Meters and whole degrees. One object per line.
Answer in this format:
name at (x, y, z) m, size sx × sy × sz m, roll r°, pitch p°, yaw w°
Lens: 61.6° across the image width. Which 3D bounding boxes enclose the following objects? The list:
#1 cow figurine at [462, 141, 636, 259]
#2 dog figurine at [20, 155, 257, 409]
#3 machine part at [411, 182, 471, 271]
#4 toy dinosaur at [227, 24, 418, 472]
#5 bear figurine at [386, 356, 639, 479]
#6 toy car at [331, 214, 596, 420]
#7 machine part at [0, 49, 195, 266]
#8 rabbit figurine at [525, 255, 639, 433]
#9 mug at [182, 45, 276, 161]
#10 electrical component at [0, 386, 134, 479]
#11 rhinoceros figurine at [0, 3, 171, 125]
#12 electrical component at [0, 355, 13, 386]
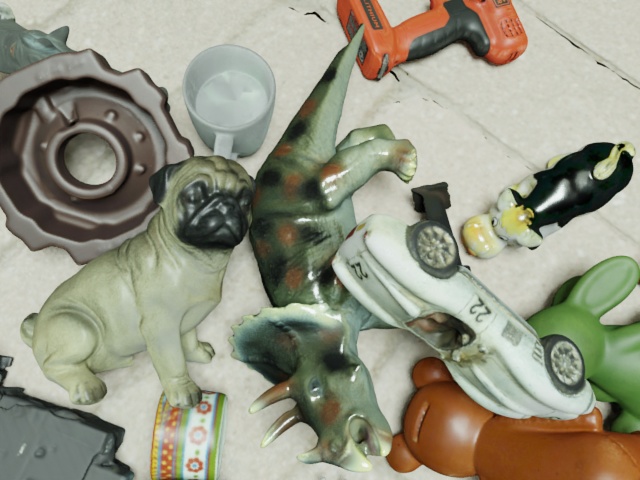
cow figurine at (0.222, -0.036, 0.519) m, size 0.167 × 0.098 × 0.068 m, roll -31°, pitch 86°, yaw -12°
dog figurine at (-0.146, 0.017, 0.426) m, size 0.172 × 0.121 × 0.190 m, roll 6°, pitch 105°, yaw -16°
machine part at (0.122, 0.013, 0.515) m, size 0.039 × 0.084 × 0.139 m, roll -17°, pitch 66°, yaw 16°
toy dinosaur at (-0.002, -0.008, 0.490) m, size 0.192 × 0.131 × 0.405 m, roll -10°, pitch 69°, yaw -5°
bear figurine at (0.162, 0.180, 0.444) m, size 0.132 × 0.196 × 0.120 m, roll 25°, pitch 79°, yaw -37°
toy car at (0.098, 0.059, 0.369) m, size 0.201 × 0.073 × 0.056 m, roll 41°, pitch 59°, yaw -5°
machine part at (-0.196, -0.070, 0.460) m, size 0.179 × 0.056 × 0.179 m, roll -3°, pitch 106°, yaw -10°
rabbit figurine at (0.257, 0.094, 0.473) m, size 0.170 × 0.121 × 0.159 m, roll 13°, pitch 68°, yaw -3°
mug at (-0.082, -0.110, 0.511) m, size 0.081 × 0.107 × 0.109 m, roll 0°, pitch 78°, yaw -4°
electrical component at (-0.227, 0.196, 0.443) m, size 0.134 × 0.058 × 0.115 m, roll 20°, pitch 76°, yaw 2°
rhinoceros figurine at (-0.238, -0.147, 0.509) m, size 0.190 × 0.112 × 0.073 m, roll 25°, pitch 77°, yaw -5°
electrical component at (-0.300, 0.121, 0.426) m, size 0.048 × 0.119 × 0.075 m, roll 10°, pitch 77°, yaw -2°
